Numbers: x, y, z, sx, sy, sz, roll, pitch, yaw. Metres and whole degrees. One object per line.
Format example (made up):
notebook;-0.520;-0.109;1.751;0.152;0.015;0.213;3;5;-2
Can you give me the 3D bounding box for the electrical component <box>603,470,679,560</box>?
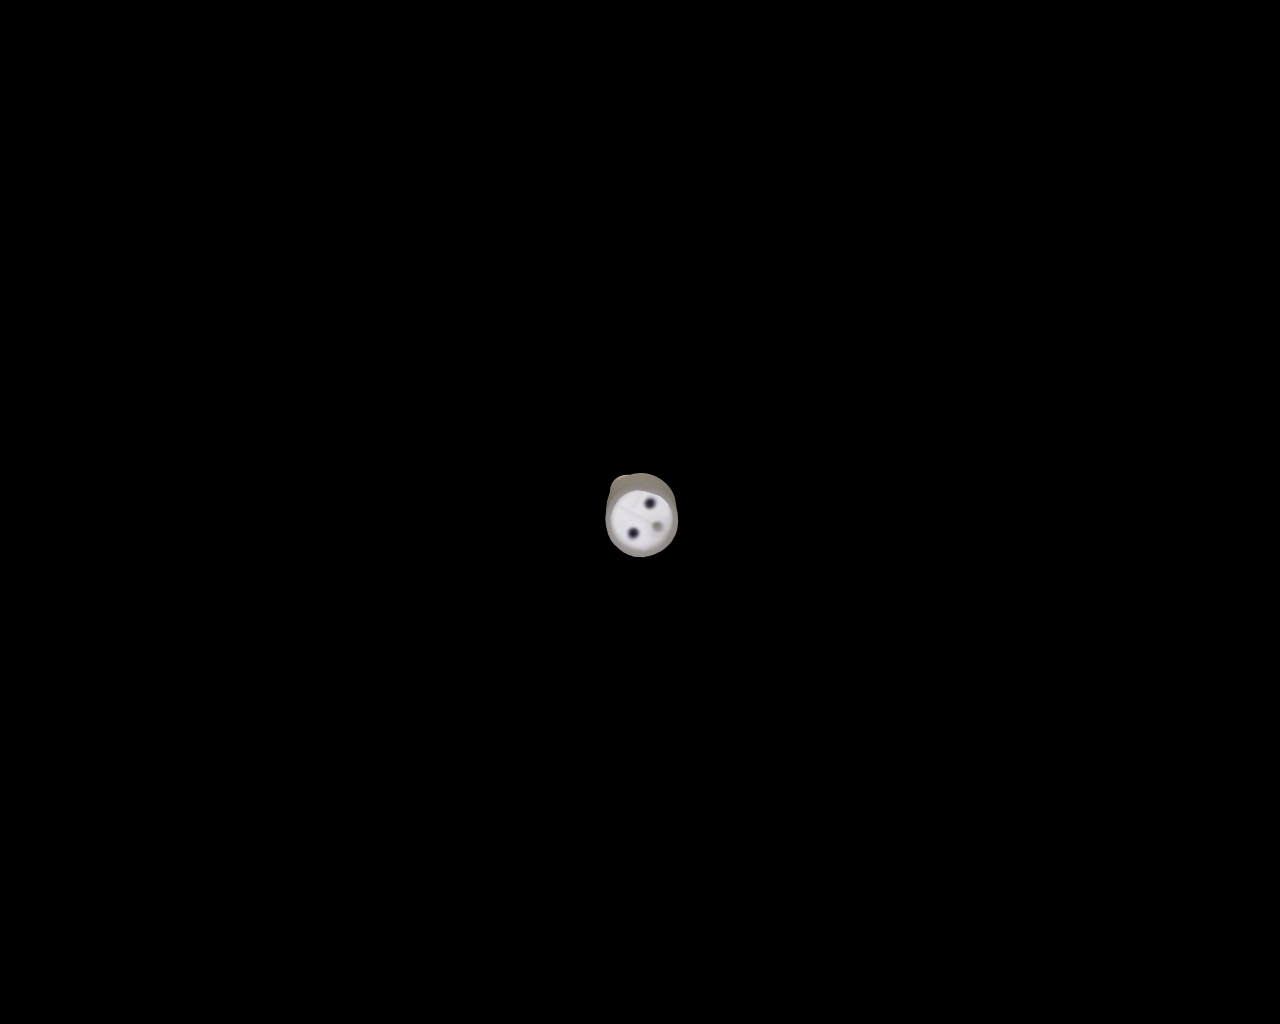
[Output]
electrical component;0.001;-0.003;0.650;0.043;0.043;0.081;0;14;0
